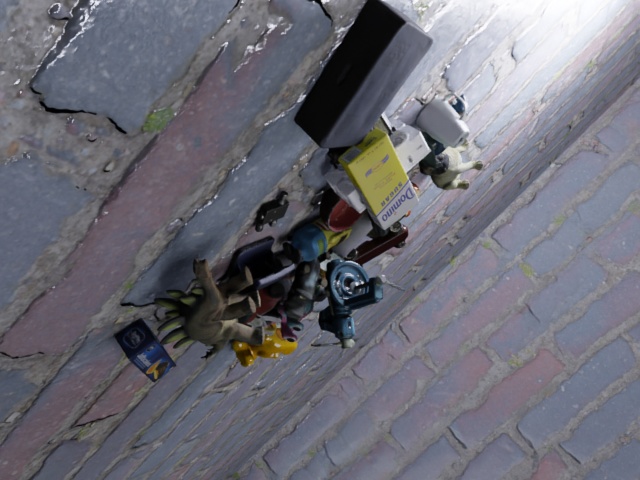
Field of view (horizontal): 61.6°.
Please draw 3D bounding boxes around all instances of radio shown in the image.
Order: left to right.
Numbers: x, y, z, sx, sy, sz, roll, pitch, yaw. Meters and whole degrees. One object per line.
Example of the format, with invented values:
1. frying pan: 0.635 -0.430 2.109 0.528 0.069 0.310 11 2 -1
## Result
1. radio: 0.071 -0.255 0.858 0.131 0.073 0.229 -15 149 -54

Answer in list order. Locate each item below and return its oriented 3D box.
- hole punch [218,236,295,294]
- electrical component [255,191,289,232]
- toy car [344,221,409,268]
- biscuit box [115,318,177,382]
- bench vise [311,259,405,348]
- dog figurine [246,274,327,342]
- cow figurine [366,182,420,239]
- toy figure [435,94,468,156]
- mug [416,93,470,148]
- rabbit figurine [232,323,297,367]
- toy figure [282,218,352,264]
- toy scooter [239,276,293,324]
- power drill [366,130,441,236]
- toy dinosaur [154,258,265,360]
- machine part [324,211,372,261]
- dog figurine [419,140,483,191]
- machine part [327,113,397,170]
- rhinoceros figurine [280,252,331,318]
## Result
1. hole punch: -0.129 0.069 1.140 0.142 0.092 0.115 -29 160 -42
2. electrical component: -0.093 -0.055 1.039 0.063 0.021 0.094 -23 154 -41
3. toy car: 0.142 0.018 1.417 0.202 0.053 0.089 -30 151 1
4. biscuit box: -0.349 0.227 1.087 0.063 0.059 0.202 -35 159 -18
5. bench vise: 0.078 0.141 1.274 0.129 0.223 0.241 16 156 -29
6. dog figurine: -0.078 0.141 1.380 0.108 0.192 0.219 107 1 -50
7. cow figurine: 0.188 -0.080 1.438 0.195 0.085 0.127 -46 162 23
8. toy figure: 0.313 -0.277 1.299 0.154 0.058 0.064 -58 177 33
9. mug: 0.288 -0.264 1.199 0.109 0.107 0.081 -49 161 24
10. rabbit figurine: -0.174 0.300 1.507 0.173 0.122 0.162 -31 176 30
11. toy figure: -0.005 -0.006 1.228 0.180 0.082 0.089 -35 171 -31
12. toy scooter: -0.143 0.128 1.247 0.184 0.075 0.135 -30 -170 7
13. power drill: 0.180 -0.140 1.234 0.207 0.086 0.231 -37 138 -11
14. toy dinosaur: -0.211 0.155 1.053 0.199 0.105 0.470 -5 149 -3
15. machine part: 0.089 -0.039 1.340 0.243 0.079 0.079 -48 160 13
16. dog figurine: 0.318 -0.190 1.459 0.190 0.121 0.172 -10 142 -32
17. machine part: 0.072 -0.190 1.015 0.139 0.039 0.084 -39 127 8
18. rhinoceros figurine: -0.040 0.094 1.285 0.112 0.073 0.190 -28 -142 46
